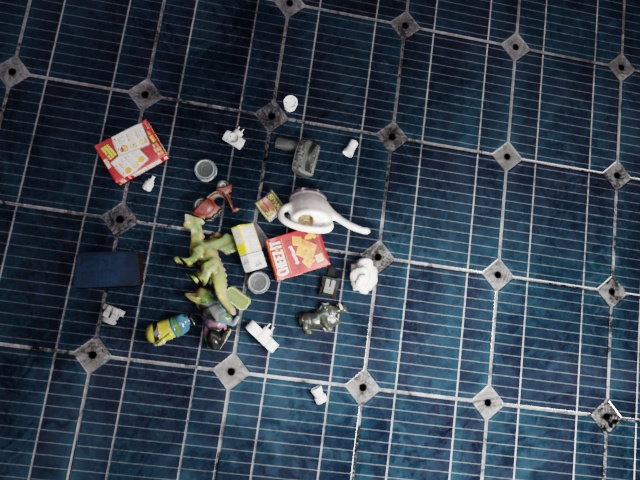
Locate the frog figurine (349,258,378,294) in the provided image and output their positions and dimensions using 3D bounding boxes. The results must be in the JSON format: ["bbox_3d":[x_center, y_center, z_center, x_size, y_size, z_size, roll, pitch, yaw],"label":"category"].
[{"bbox_3d":[0.168,0.134,1.942,0.122,0.158,0.138,14,81,-7],"label":"frog figurine"}]

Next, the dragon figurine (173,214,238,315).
[{"bbox_3d":[-0.379,0.066,1.894,0.412,0.120,0.246,44,59,9],"label":"dragon figurine"}]

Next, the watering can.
[{"bbox_3d":[0.006,-0.098,1.944,0.347,0.101,0.230,6,38,-15],"label":"watering can"}]
